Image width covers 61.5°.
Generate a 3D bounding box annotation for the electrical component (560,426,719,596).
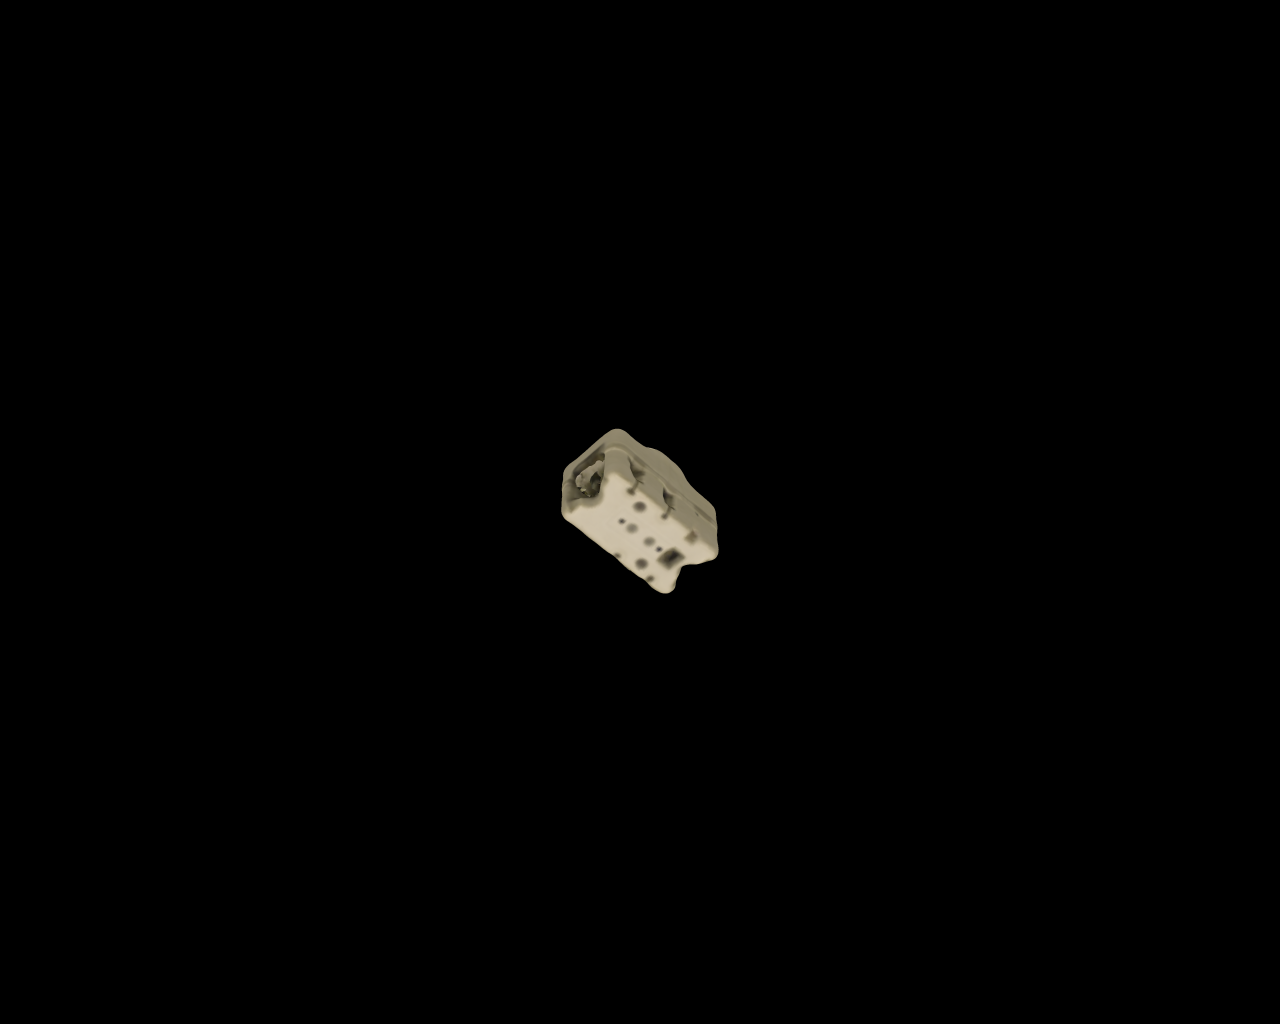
[{"bbox_3d":[0.001,-0.003,0.650,0.050,0.056,0.089,-39,-62,25],"label":"electrical component"}]
